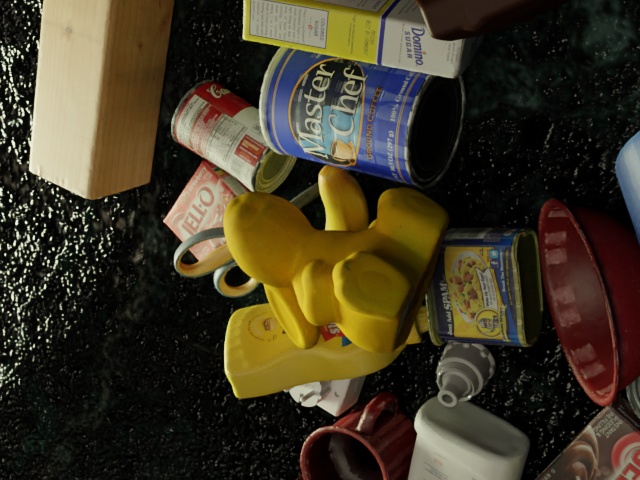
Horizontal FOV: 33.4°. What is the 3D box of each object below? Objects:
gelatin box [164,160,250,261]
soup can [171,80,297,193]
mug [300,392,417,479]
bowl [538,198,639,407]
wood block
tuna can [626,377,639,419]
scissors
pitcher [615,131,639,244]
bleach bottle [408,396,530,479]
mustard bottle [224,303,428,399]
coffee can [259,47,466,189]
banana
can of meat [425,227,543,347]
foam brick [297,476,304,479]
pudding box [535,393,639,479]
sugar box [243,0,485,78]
[{"bbox_3d":[-0.105,-0.024,1.045,0.073,0.030,0.089,47,124,12],"label":"gelatin box"},{"bbox_3d":[-0.077,-0.094,0.982,0.102,0.068,0.069,34,120,20],"label":"soup can"},{"bbox_3d":[0.045,0.190,0.981,0.093,0.081,0.117,25,117,25],"label":"mug"},{"bbox_3d":[0.217,0.041,0.806,0.055,0.162,0.162,-14,98,-2],"label":"bowl"},{"bbox_3d":[-0.214,-0.156,1.040,0.091,0.090,0.206,24,117,26],"label":"wood block"},{"bbox_3d":[0.285,0.112,0.830,0.086,0.033,0.086,11,110,30],"label":"tuna can"},{"bbox_3d":[-0.042,-0.001,1.012,0.202,0.016,0.096,-22,130,15],"label":"scissors"},{"bbox_3d":[0.289,0.035,0.715,0.149,0.144,0.243,-45,51,47],"label":"pitcher"},{"bbox_3d":[0.112,0.271,0.976,0.103,0.067,0.251,26,120,26],"label":"bleach bottle"},{"bbox_3d":[0.013,0.085,0.954,0.192,0.096,0.058,-11,122,11],"label":"mustard bottle"},{"bbox_3d":[0.035,-0.107,0.883,0.140,0.102,0.103,16,113,28],"label":"coffee can"},{"bbox_3d":[0.009,0.000,0.943,0.037,0.069,0.198,63,150,28],"label":"banana"},{"bbox_3d":[0.137,0.038,0.890,0.084,0.057,0.102,0,105,32],"label":"can of meat"},{"bbox_3d":[0.004,0.249,1.029,0.051,0.078,0.053,41,123,17],"label":"foam brick"},{"bbox_3d":[0.243,0.196,0.879,0.090,0.039,0.114,43,123,15],"label":"pudding box"},{"bbox_3d":[0.037,-0.175,0.843,0.176,0.093,0.048,16,123,14],"label":"sugar box"}]
